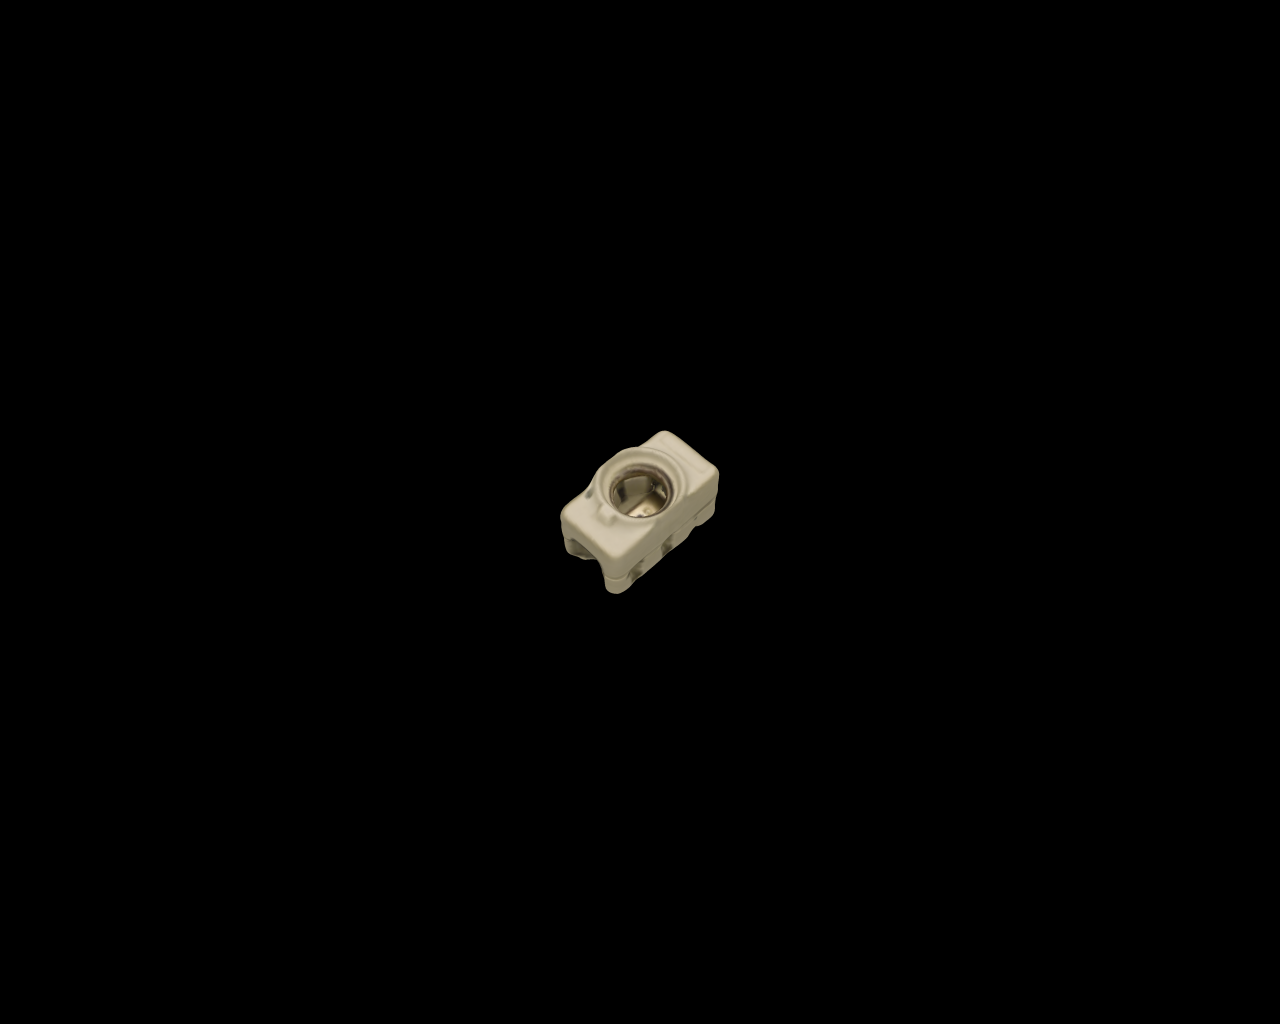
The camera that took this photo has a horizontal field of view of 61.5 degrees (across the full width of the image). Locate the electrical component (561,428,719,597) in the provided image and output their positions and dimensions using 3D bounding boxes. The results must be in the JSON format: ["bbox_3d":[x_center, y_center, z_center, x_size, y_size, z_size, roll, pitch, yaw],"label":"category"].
[{"bbox_3d":[0.001,-0.003,0.650,0.090,0.050,0.055,-39,-24,-22],"label":"electrical component"}]
